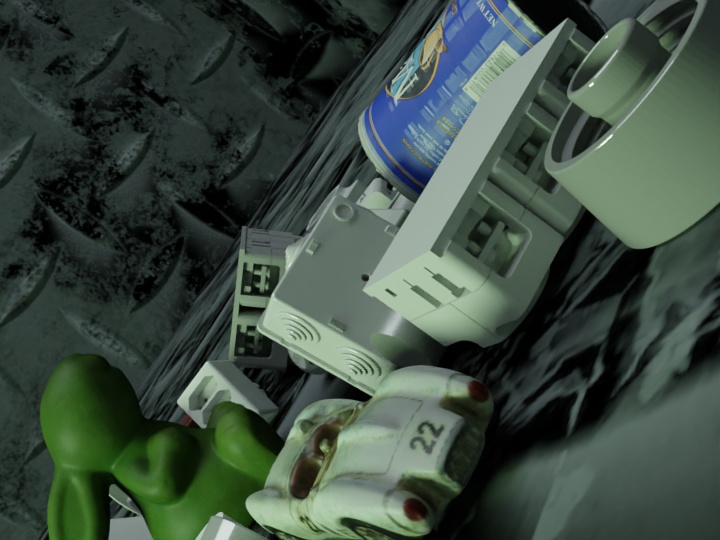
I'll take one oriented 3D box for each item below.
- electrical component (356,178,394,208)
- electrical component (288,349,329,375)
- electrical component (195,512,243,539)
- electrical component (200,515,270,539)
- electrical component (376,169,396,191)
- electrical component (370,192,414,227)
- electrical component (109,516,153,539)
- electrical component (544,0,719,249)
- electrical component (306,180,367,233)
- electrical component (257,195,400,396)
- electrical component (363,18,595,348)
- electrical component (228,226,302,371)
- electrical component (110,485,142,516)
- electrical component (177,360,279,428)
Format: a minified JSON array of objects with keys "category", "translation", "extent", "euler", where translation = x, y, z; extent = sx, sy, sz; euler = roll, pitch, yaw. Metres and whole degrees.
[{"category":"electrical component","translation":[0.006,-0.022,0.878],"extent":[0.089,0.050,0.055],"euler":[-52,9,16]},{"category":"electrical component","translation":[-0.035,0.057,0.824],"extent":[0.043,0.043,0.062],"euler":[-56,8,-6]},{"category":"electrical component","translation":[-0.115,0.200,0.619],"extent":[0.138,0.074,0.052],"euler":[-60,11,-28]},{"category":"electrical component","translation":[-0.065,0.163,0.567],"extent":[0.047,0.055,0.055],"euler":[-62,11,-21]},{"category":"electrical component","translation":[0.051,-0.081,0.828],"extent":[0.042,0.064,0.081],"euler":[-39,17,56]},{"category":"electrical component","translation":[0.032,-0.029,0.745],"extent":[0.076,0.047,0.066],"euler":[-56,24,-14]},{"category":"electrical component","translation":[-0.187,0.242,0.842],"extent":[0.099,0.064,0.099],"euler":[-177,90,-80]},{"category":"electrical component","translation":[0.121,-0.070,0.442],"extent":[0.108,0.060,0.108],"euler":[-53,9,13]},{"category":"electrical component","translation":[-0.014,-0.044,1.042],"extent":[0.050,0.056,0.089],"euler":[-59,10,-26]},{"category":"electrical component","translation":[-0.001,0.014,0.646],"extent":[0.099,0.100,0.048],"euler":[-59,-2,-28]},{"category":"electrical component","translation":[0.077,-0.040,0.553],"extent":[0.150,0.062,0.089],"euler":[-58,10,-22]},{"category":"electrical component","translation":[-0.089,0.023,1.024],"extent":[0.186,0.060,0.105],"euler":[-123,39,-80]},{"category":"electrical component","translation":[-0.160,0.171,0.890],"extent":[0.099,0.099,0.064],"euler":[-41,23,56]},{"category":"electrical component","translation":[-0.104,0.115,0.920],"extent":[0.047,0.066,0.077],"euler":[-52,-20,11]}]
